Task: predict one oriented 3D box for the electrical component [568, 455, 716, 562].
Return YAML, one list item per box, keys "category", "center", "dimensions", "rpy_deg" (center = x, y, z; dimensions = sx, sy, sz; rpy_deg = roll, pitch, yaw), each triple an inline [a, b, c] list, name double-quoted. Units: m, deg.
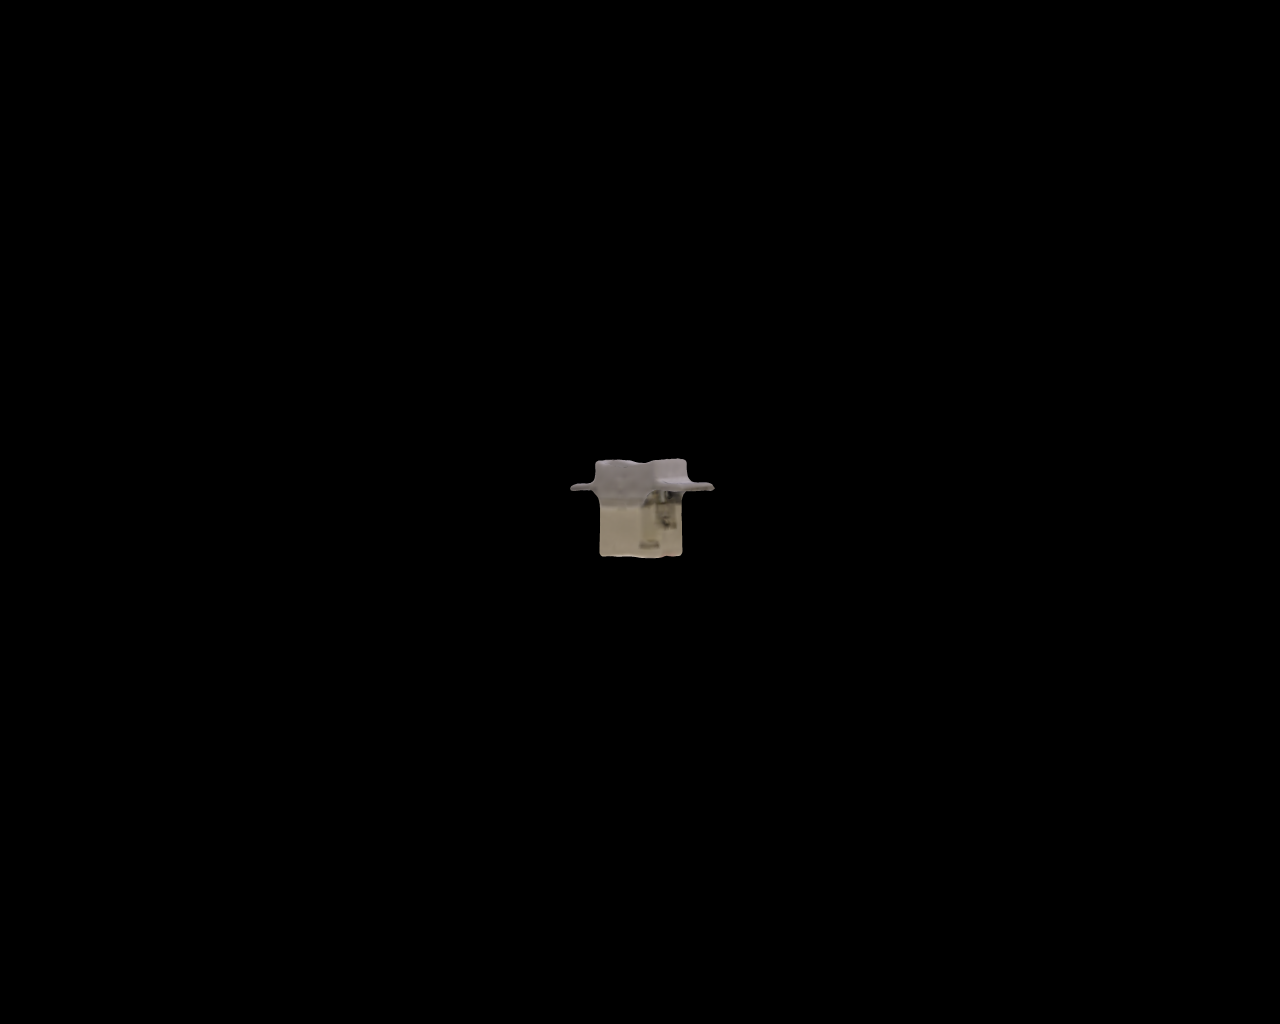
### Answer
- category: "electrical component"
  center: [0.001, -0.003, 0.650]
  dimensions: [0.081, 0.063, 0.042]
  rpy_deg: [1, 2, 34]
